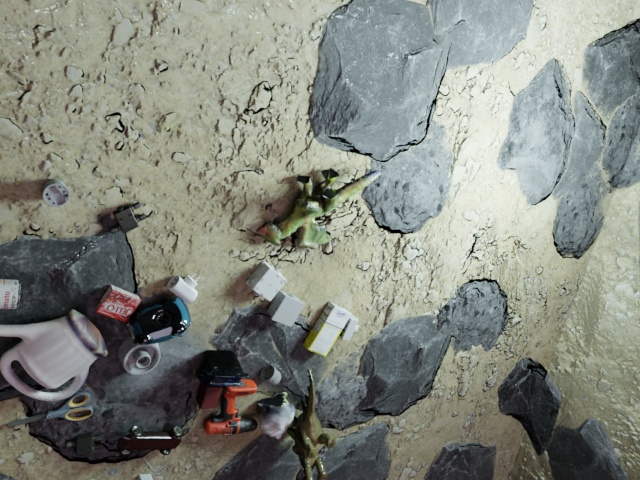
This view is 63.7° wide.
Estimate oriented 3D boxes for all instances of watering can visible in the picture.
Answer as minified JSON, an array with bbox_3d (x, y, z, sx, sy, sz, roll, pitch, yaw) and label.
[{"bbox_3d":[-0.667,0.251,1.243,0.226,0.105,0.340,-35,127,-17],"label":"watering can"}]

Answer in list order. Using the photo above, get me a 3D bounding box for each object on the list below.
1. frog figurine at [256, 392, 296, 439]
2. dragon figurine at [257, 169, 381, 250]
[{"bbox_3d":[-0.144,0.616,1.749,0.139,0.123,0.158,-19,110,-48],"label":"frog figurine"},{"bbox_3d":[0.005,-0.079,1.572,0.413,0.124,0.237,-14,135,-26],"label":"dragon figurine"}]
